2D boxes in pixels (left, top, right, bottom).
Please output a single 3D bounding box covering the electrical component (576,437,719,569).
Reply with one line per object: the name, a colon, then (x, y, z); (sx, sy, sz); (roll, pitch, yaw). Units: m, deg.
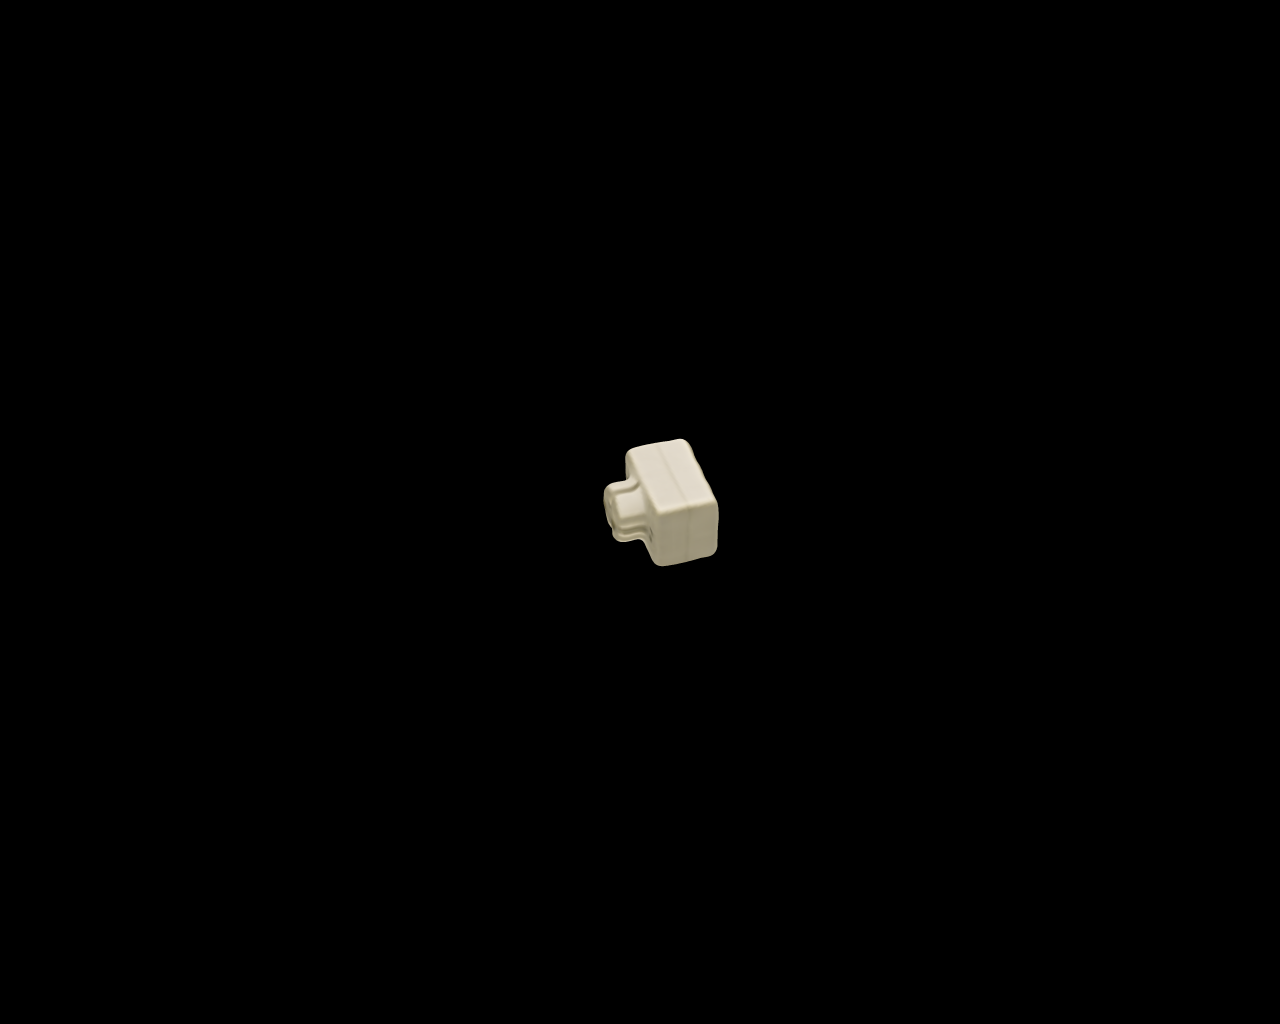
electrical component: (0.001, -0.003, 0.650); (0.077, 0.047, 0.066); (-11, 43, -12)
